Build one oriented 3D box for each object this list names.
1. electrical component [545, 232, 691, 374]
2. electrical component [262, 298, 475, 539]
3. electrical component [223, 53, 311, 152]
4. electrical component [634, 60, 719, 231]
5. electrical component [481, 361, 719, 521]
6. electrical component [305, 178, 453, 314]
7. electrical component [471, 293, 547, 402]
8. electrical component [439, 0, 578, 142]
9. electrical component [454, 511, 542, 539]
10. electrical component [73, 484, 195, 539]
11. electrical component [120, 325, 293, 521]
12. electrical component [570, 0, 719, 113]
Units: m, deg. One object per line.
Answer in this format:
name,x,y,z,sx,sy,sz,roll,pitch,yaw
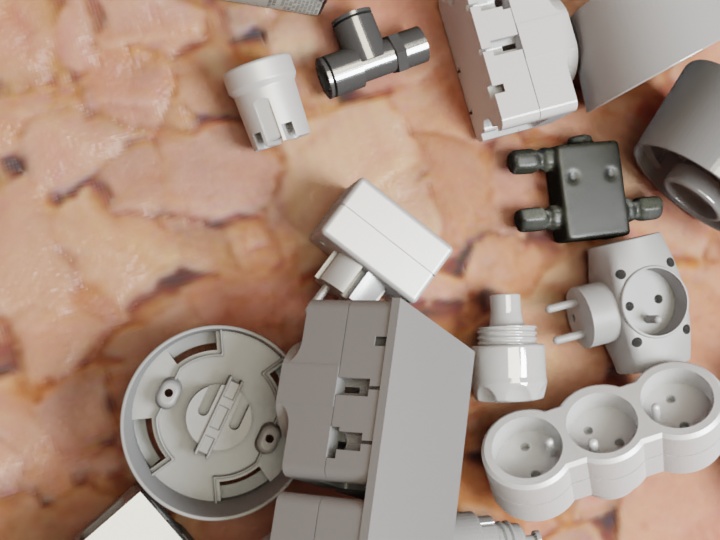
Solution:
electrical component,0.148,0.024,0.633,0.079,0.044,0.077,-13,89,-12
electrical component,0.002,0.118,0.550,0.060,0.105,0.186,0,72,27
electrical component,-0.051,-0.094,0.604,0.040,0.040,0.046,-20,96,-12
electrical component,0.211,-0.066,0.626,0.099,0.099,0.064,39,86,-6
electrical component,0.142,0.107,0.619,0.138,0.073,0.052,-18,47,2
electrical component,0.000,0.000,0.604,0.066,0.047,0.076,38,80,-7
electrical component,0.085,0.045,0.620,0.043,0.043,0.062,-1,85,-11
electrical component,0.090,-0.128,0.629,0.056,0.050,0.089,-16,90,-12
electrical component,0.064,0.157,0.610,0.078,0.040,0.040,-2,87,-12
electrical component,-0.096,0.217,0.564,0.105,0.060,0.186,-41,94,-11
electrical component,-0.076,0.079,0.574,0.099,0.064,0.099,1,86,-9
electrical component,0.170,-0.134,0.622,0.099,0.099,0.064,-16,83,-12
